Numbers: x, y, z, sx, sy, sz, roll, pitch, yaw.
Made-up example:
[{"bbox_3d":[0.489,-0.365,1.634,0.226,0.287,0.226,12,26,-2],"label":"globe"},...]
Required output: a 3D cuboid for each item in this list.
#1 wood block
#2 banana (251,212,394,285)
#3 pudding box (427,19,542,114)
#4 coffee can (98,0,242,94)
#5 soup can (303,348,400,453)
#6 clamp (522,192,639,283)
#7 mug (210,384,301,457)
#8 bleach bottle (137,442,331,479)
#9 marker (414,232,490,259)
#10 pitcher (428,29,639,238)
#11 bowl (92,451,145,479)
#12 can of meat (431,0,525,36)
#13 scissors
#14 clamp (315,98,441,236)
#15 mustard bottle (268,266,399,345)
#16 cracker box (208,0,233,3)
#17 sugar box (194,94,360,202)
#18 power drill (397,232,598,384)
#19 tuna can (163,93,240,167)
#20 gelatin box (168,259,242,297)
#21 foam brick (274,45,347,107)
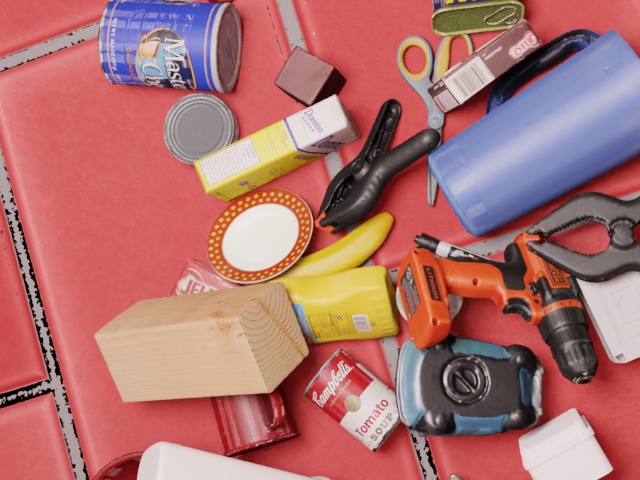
[{"bbox_3d":[-0.130,0.112,1.158,0.206,0.090,0.091,-10,108,34],"label":"wood block"},{"bbox_3d":[-0.008,0.020,1.217,0.198,0.037,0.069,-12,84,10],"label":"banana"},{"bbox_3d":[0.177,-0.187,1.160,0.113,0.090,0.039,-35,92,-4],"label":"pudding box"},{"bbox_3d":[-0.171,-0.226,1.234,0.140,0.102,0.103,6,87,11],"label":"coffee can"},{"bbox_3d":[0.041,0.178,1.181,0.102,0.068,0.068,38,93,10],"label":"soup can"},{"bbox_3d":[0.317,-0.014,1.099,0.210,0.036,0.164,4,80,12],"label":"clamp"},{"bbox_3d":[-0.072,0.188,1.182,0.093,0.117,0.081,-11,76,-28],"label":"mug"},{"bbox_3d":[-0.067,0.276,1.159,0.250,0.103,0.068,15,66,-18],"label":"bleach bottle"},{"bbox_3d":[0.162,0.020,1.193,0.121,0.020,0.020,21,90,12],"label":"marker"},{"bbox_3d":[0.238,-0.114,1.142,0.243,0.149,0.145,-31,101,10],"label":"pitcher"},{"bbox_3d":[-0.191,0.320,1.220,0.162,0.055,0.162,-1,86,11],"label":"bowl"},{"bbox_3d":[0.172,-0.281,1.188,0.102,0.057,0.084,-5,71,8],"label":"can of meat"},{"bbox_3d":[0.115,-0.148,1.216,0.096,0.016,0.202,19,88,10],"label":"scissors"},{"bbox_3d":[0.055,-0.082,1.194,0.171,0.120,0.039,-44,118,13],"label":"clamp"},{"bbox_3d":[-0.012,0.078,1.186,0.192,0.096,0.058,-8,51,11],"label":"mustard bottle"},{"bbox_3d":[-0.091,-0.401,1.248,0.214,0.072,0.164,-38,81,5],"label":"cracker box"},{"bbox_3d":[-0.046,-0.101,1.205,0.176,0.093,0.048,-22,83,9],"label":"sugar box"},{"bbox_3d":[0.183,0.071,1.103,0.187,0.057,0.184,0,51,-19],"label":"power drill"},{"bbox_3d":[-0.138,-0.128,1.255,0.086,0.033,0.086,-1,86,11],"label":"tuna can"},{"bbox_3d":[-0.130,0.073,1.240,0.089,0.030,0.073,28,91,11],"label":"gelatin box"},{"bbox_3d":[-0.011,-0.180,1.212,0.053,0.078,0.051,32,94,11],"label":"foam brick"}]
